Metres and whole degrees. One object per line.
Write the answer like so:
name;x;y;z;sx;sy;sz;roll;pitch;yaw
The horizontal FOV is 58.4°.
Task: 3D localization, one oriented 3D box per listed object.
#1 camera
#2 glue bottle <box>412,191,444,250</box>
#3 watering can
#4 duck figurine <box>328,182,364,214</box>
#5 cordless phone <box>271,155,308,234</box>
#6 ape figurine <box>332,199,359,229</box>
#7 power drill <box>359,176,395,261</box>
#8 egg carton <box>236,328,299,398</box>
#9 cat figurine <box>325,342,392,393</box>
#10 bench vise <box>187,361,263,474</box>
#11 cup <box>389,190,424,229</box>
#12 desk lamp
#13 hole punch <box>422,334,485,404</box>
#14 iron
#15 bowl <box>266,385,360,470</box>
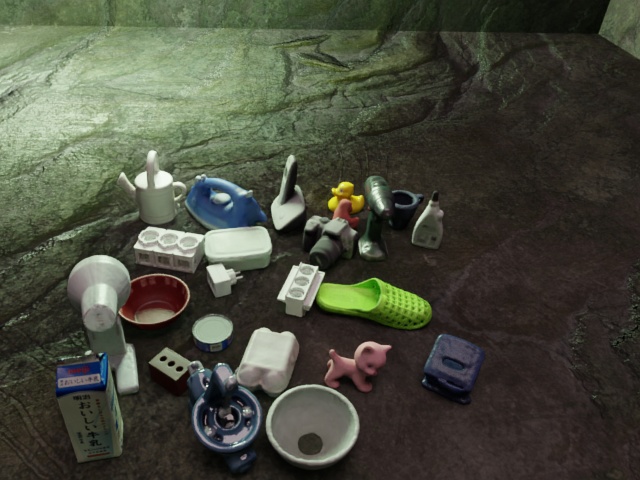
camera;0.013;0.005;1.468;0.143;0.101;0.137;19;40;18
glue bottle;0.294;-0.056;1.519;0.078;0.173;0.037;13;38;11
watering can;-0.452;-0.146;1.535;0.173;0.194;0.100;-13;41;-21
duck figurine;0.079;-0.127;1.659;0.104;0.086;0.077;0;38;-6
cordless phone;-0.081;-0.124;1.555;0.094;0.185;0.147;-6;39;-13
ape figurine;0.069;-0.071;1.580;0.076;0.092;0.077;-18;43;-26
power drill;0.148;-0.053;1.470;0.075;0.208;0.229;1;38;-5
egg carton;-0.103;0.247;1.167;0.107;0.069;0.150;9;38;5
cat figurine;0.077;0.243;1.152;0.127;0.118;0.067;5;38;1
bench vise;-0.187;0.278;0.995;0.206;0.220;0.122;28;43;27
cup;0.237;-0.082;1.611;0.118;0.095;0.091;-15;42;-24
desk lamp;-0.420;0.165;1.120;0.118;0.214;0.202;-10;40;-18
hole punch;0.274;0.263;1.172;0.108;0.091;0.101;20;40;19
iron;-0.272;-0.111;1.552;0.257;0.141;0.119;23;41;22
bowl;-0.014;0.351;1.039;0.167;0.075;0.167;3;38;-2
